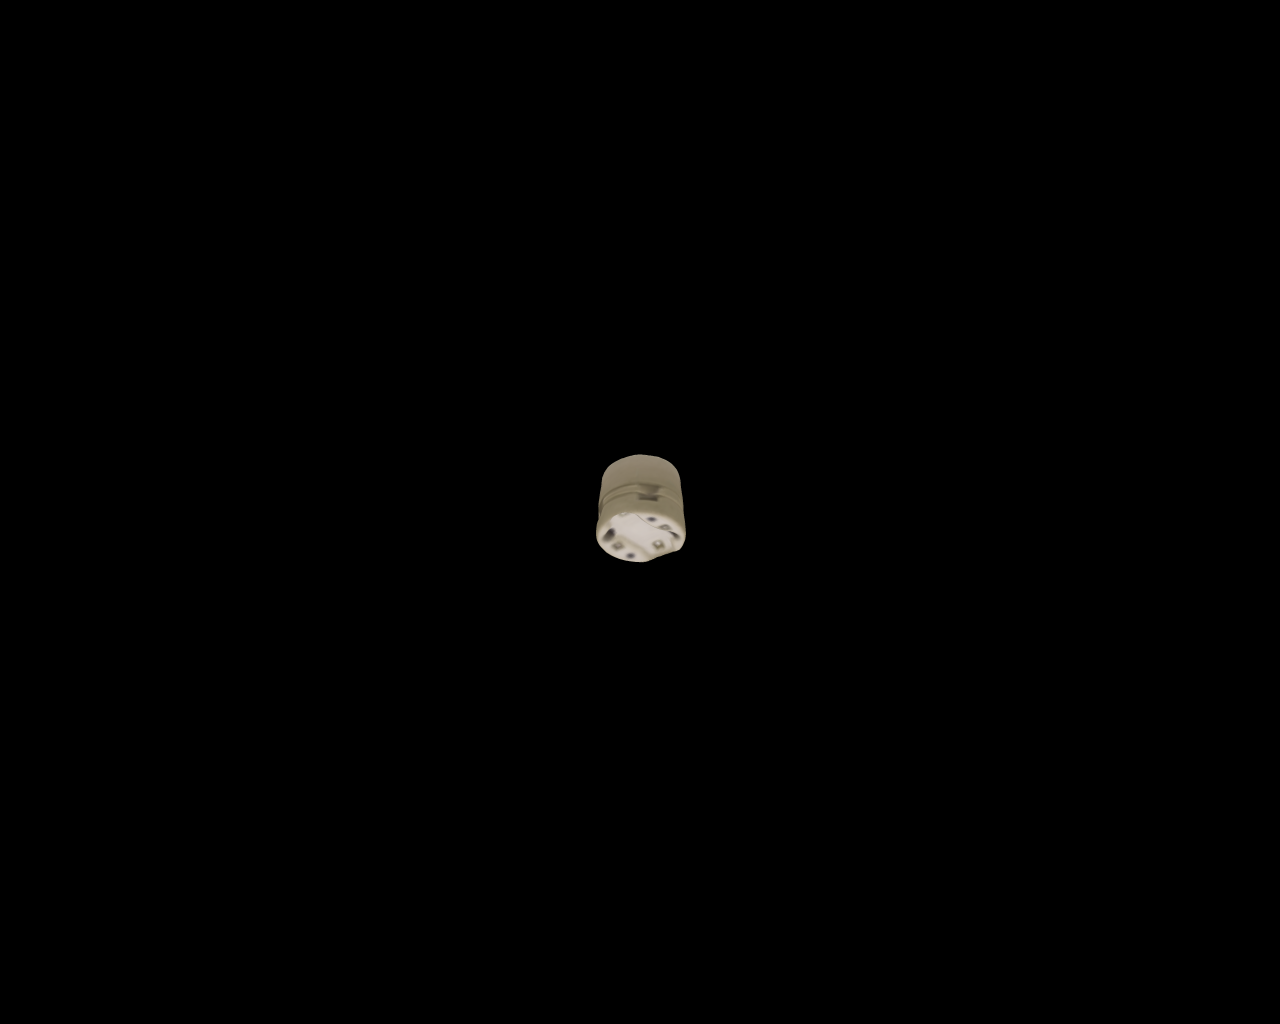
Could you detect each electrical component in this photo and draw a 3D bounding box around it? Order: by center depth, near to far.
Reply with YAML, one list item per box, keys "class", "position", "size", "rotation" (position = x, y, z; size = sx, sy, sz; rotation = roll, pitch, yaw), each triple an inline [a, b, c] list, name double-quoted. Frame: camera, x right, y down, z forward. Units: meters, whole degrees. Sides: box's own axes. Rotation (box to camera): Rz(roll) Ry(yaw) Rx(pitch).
- class: "electrical component"
  position: [0.001, -0.003, 0.650]
  size: [0.055, 0.047, 0.055]
  rotation: [0, -37, 0]
